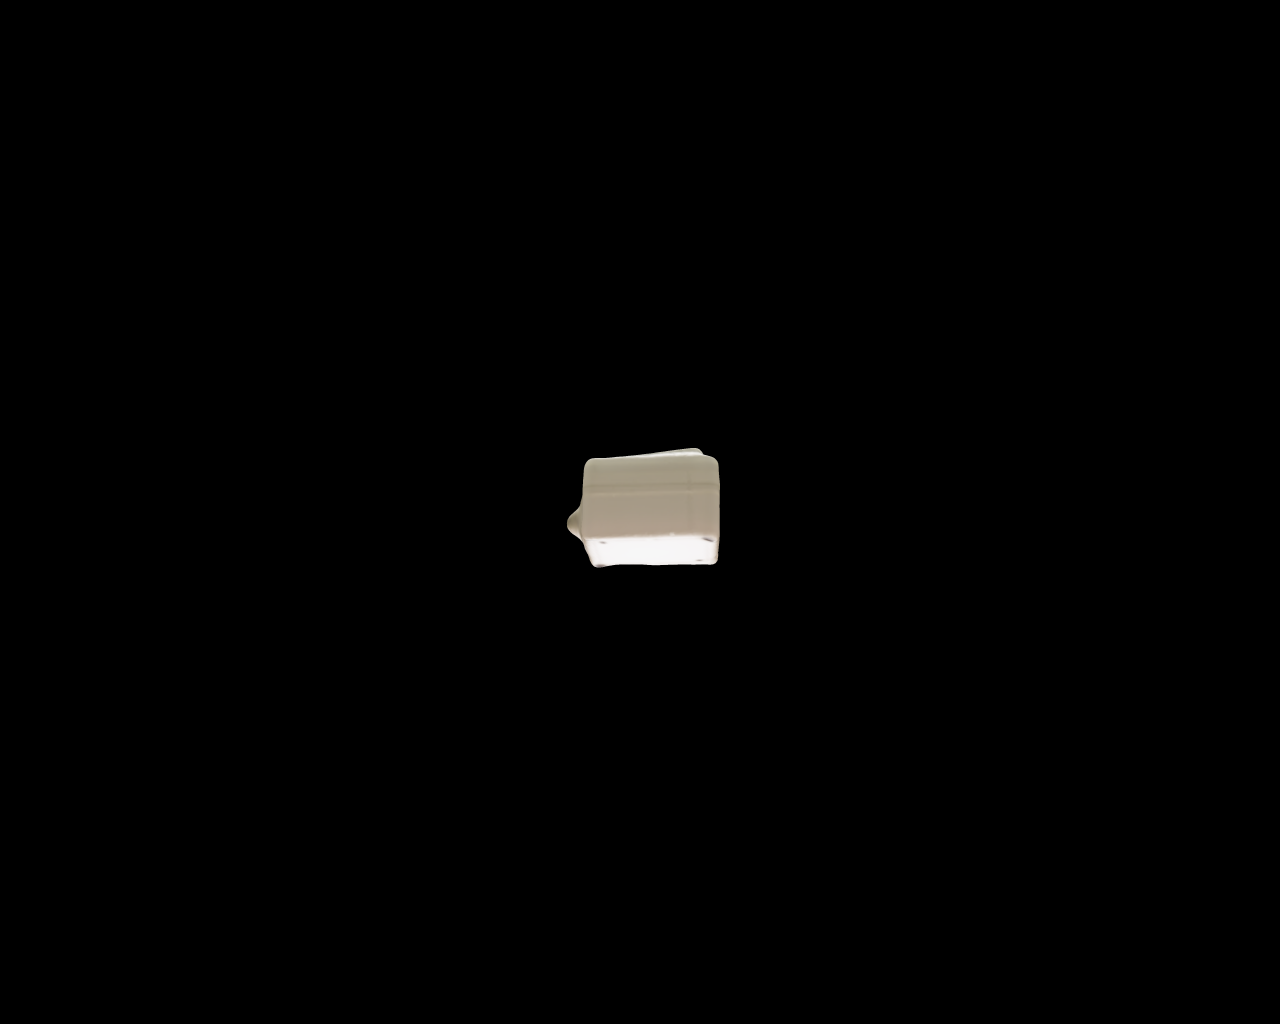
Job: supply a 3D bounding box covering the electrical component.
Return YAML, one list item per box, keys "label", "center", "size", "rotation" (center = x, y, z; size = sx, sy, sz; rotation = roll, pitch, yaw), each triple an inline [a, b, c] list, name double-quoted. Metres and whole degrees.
- label: "electrical component"
  center: [0.001, -0.003, 0.650]
  size: [0.096, 0.061, 0.061]
  rotation: [-1, -19, 2]
